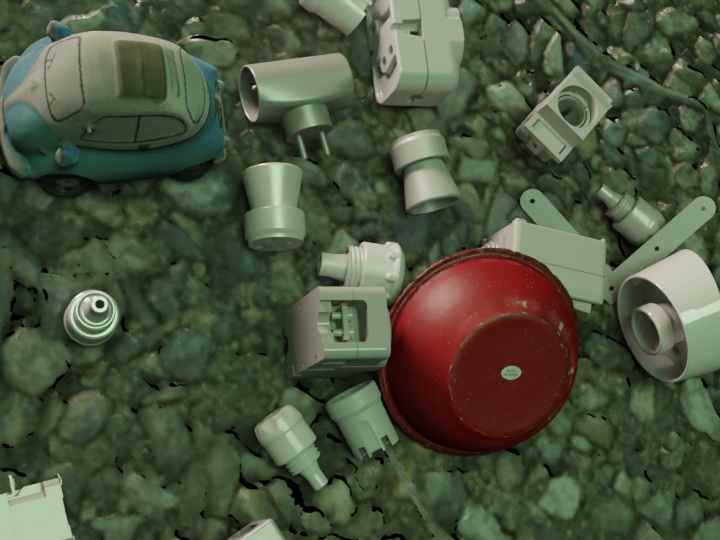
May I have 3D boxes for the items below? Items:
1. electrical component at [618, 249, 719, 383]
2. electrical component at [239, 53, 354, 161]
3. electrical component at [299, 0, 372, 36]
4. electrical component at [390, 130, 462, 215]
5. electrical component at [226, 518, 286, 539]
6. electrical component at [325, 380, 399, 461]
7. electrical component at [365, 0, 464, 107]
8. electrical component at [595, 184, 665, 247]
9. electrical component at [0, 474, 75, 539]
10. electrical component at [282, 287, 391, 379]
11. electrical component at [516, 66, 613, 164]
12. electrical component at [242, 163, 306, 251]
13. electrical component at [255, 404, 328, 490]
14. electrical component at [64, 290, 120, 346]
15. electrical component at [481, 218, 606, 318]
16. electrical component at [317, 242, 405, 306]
[{"bbox_3d":[0.252,0.038,0.855,0.064,0.099,0.099,-19,83,-18],"label":"electrical component"},{"bbox_3d":[-0.043,-0.121,0.813,0.077,0.043,0.079,-12,80,-23],"label":"electrical component"},{"bbox_3d":[-0.019,-0.213,0.852,0.046,0.040,0.040,35,66,-15],"label":"electrical component"},{"bbox_3d":[0.050,-0.076,0.836,0.045,0.045,0.055,-11,79,-23],"label":"electrical component"},{"bbox_3d":[-0.077,0.218,0.704,0.083,0.047,0.075,-32,88,-25],"label":"electrical component"},{"bbox_3d":[0.002,0.108,0.770,0.040,0.040,0.046,-27,91,-25],"label":"electrical component"},{"bbox_3d":[0.044,-0.181,0.858,0.059,0.054,0.095,-2,76,-21],"label":"electrical component"},{"bbox_3d":[0.223,-0.049,0.900,0.061,0.035,0.035,39,66,-4],"label":"electrical component"},{"bbox_3d":[-0.215,0.159,0.672,0.064,0.042,0.081,-11,80,-27],"label":"electrical component"},{"bbox_3d":[-0.014,0.045,0.753,0.056,0.089,0.050,1,75,-21],"label":"electrical component"},{"bbox_3d":[0.164,-0.123,0.882,0.042,0.064,0.081,45,65,-5],"label":"electrical component"},{"bbox_3d":[-0.063,-0.045,0.784,0.045,0.045,0.055,1,75,-21],"label":"electrical component"},{"bbox_3d":[-0.044,0.126,0.750,0.035,0.035,0.061,-36,92,-25],"label":"electrical component"},{"bbox_3d":[-0.176,0.029,0.711,0.035,0.061,0.035,6,73,-20],"label":"electrical component"},{"bbox_3d":[0.135,0.003,0.837,0.096,0.062,0.061,12,71,-18],"label":"electrical component"},{"bbox_3d":[0.000,0.000,0.797,0.062,0.048,0.048,9,72,-11],"label":"electrical component"}]
